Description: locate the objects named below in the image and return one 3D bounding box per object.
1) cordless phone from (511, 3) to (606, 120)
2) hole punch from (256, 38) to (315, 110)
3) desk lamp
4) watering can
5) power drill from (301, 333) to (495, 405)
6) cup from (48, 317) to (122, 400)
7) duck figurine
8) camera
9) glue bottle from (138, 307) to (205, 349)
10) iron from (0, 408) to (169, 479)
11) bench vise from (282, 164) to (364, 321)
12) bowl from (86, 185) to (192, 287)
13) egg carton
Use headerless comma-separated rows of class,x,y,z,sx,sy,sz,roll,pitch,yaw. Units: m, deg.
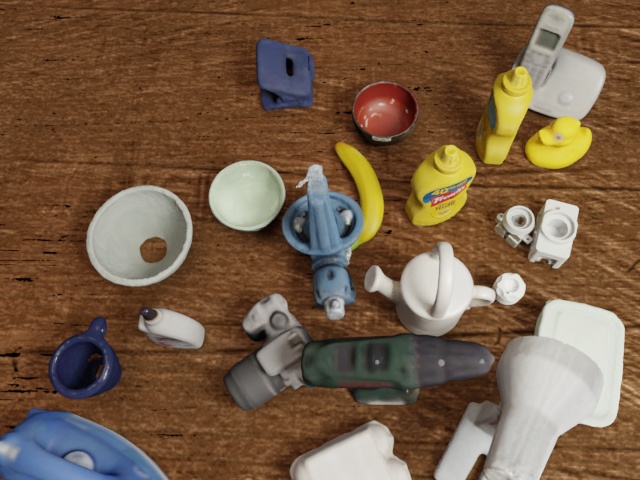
cordless phone,0.391,-0.286,0.921,0.147,0.185,0.094,22,72,12
hole punch,-0.060,-0.295,1.004,0.101,0.091,0.108,-5,69,2
desk lamp,0.245,0.237,0.714,0.117,0.214,0.203,29,73,14
watering can,0.152,0.069,0.795,0.173,0.194,0.101,-15,69,-2
power drill,0.094,0.169,0.753,0.229,0.208,0.075,-1,69,3
cup,-0.327,0.177,0.838,0.091,0.095,0.118,10,70,8
duck figurine,0.393,-0.168,0.928,0.104,0.086,0.077,-13,69,-1
camera,-0.078,0.168,0.822,0.137,0.101,0.143,-34,70,-9
glue bottle,-0.220,0.121,0.811,0.078,0.173,0.037,0,69,4
iron,-0.317,0.310,0.762,0.258,0.141,0.119,17,71,10
bench vise,0.018,-0.002,0.817,0.121,0.220,0.207,-25,69,-6
bowl,-0.277,0.002,0.913,0.167,0.075,0.167,-1,69,3
egg carton,0.041,0.320,0.773,0.150,0.069,0.107,-25,69,-6
